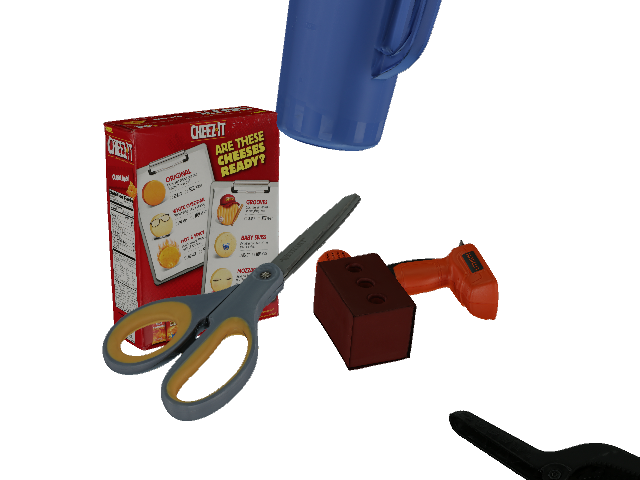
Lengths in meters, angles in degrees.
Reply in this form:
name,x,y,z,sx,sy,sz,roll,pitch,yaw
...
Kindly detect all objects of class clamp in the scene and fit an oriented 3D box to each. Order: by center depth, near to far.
name,x,y,z,sx,sy,sz,roll,pitch,yaw
clamp,0.188,0.212,0.879,0.210,0.036,0.164,3,38,24

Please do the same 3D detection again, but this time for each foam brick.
name,x,y,z,sx,sy,sz,roll,pitch,yaw
foam brick,0.033,0.053,0.815,0.053,0.051,0.078,-10,34,-19

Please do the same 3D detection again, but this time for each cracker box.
name,x,y,z,sx,sy,sz,roll,pitch,yaw
cracker box,-0.123,-0.017,1.046,0.163,0.214,0.072,-12,20,-37

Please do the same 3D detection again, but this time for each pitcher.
name,x,y,z,sx,sy,sz,roll,pitch,yaw
pitcher,0.035,-0.211,1.016,0.145,0.243,0.149,11,18,0

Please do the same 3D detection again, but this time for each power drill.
name,x,y,z,sx,sy,sz,roll,pitch,yaw
power drill,0.094,0.059,1.164,0.187,0.057,0.184,-4,28,-7

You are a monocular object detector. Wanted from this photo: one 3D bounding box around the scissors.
name,x,y,z,sx,sy,sz,roll,pitch,yaw
scissors,-0.052,0.026,0.621,0.096,0.016,0.201,9,41,18
